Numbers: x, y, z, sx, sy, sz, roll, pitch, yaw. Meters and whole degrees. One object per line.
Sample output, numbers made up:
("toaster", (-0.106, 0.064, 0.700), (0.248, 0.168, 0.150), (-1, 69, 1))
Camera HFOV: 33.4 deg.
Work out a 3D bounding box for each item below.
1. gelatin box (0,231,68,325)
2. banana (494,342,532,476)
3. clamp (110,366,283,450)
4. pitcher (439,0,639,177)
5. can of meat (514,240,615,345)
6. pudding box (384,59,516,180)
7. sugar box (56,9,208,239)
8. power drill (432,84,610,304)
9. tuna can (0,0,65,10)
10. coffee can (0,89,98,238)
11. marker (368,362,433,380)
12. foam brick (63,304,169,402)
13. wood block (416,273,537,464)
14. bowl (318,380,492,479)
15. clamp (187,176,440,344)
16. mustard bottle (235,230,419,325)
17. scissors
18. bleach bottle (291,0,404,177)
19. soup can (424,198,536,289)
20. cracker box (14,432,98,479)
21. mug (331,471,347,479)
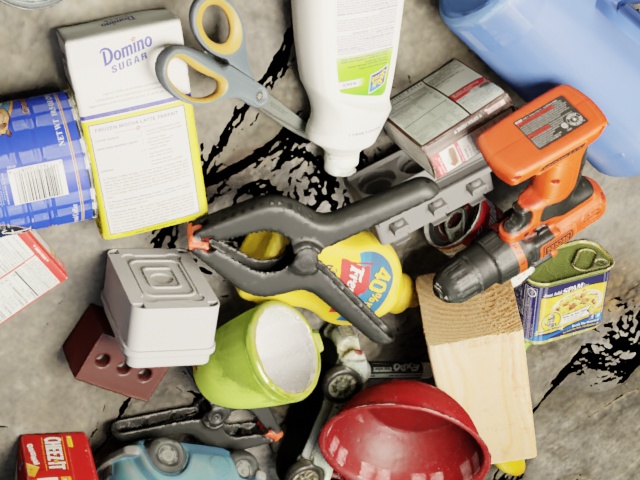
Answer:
("gelatin box", (-0.269, 0.026, 0.891), (0.089, 0.030, 0.073), (-34, 128, -2))
("banana", (0.210, 0.200, 1.204), (0.069, 0.037, 0.198), (-12, 123, -17))
("clamp", (-0.116, 0.170, 1.040), (0.171, 0.039, 0.120), (36, 102, -31))
("pitcher", (0.228, -0.172, 0.929), (0.242, 0.145, 0.149), (32, 98, -32))
("can of meat", (0.253, 0.056, 1.125), (0.102, 0.057, 0.084), (-13, 125, -16))
("pudding box", (0.110, -0.107, 0.927), (0.090, 0.113, 0.039), (-33, 119, -2))
("sugar box", (-0.149, -0.092, 0.864), (0.093, 0.048, 0.176), (-15, 120, -17))
("power drill", (0.173, -0.034, 0.920), (0.184, 0.057, 0.187), (-33, 151, -12))
("tuna can", (-0.211, -0.211, 0.772), (0.086, 0.034, 0.086), (-11, 123, -18))
("coffee can", (-0.249, -0.051, 0.807), (0.140, 0.103, 0.103), (-14, 123, -17))
("marker", (0.089, 0.137, 1.123), (0.120, 0.020, 0.020), (3, 117, -25))
("foam brick", (-0.181, 0.102, 0.961), (0.078, 0.051, 0.053), (25, 106, -33))
("wood block", (0.156, 0.128, 1.054), (0.090, 0.091, 0.206), (-11, 135, 6))
("bowl", (0.082, 0.180, 1.008), (0.162, 0.055, 0.162), (8, 139, 6))
("clamp", (-0.006, 0.001, 0.910), (0.209, 0.036, 0.165), (14, 114, -16))
("mustard bottle", (0.019, 0.032, 1.005), (0.191, 0.058, 0.096), (19, 111, -32))
("scissors", (-0.054, -0.139, 0.876), (0.201, 0.016, 0.096), (6, 101, -51))
("bleach bottle", (0.017, -0.167, 0.880), (0.102, 0.068, 0.251), (-14, 126, -26))
("soup can", (0.159, -0.001, 1.040), (0.102, 0.068, 0.068), (33, 102, -35))
("cracker box", (-0.247, 0.313, 0.989), (0.072, 0.164, 0.214), (1, 118, -22))
("mug", (0.040, 0.276, 1.147), (0.117, 0.093, 0.082), (14, 118, -14))
